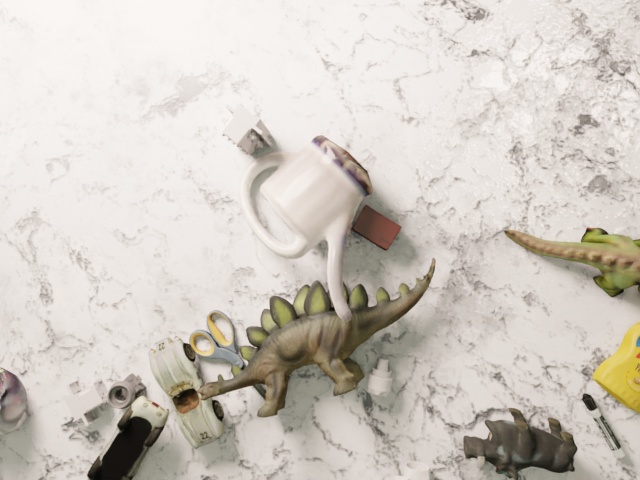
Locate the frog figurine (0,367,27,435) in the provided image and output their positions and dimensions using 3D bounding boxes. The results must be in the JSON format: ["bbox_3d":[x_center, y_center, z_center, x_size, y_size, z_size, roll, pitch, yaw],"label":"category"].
[{"bbox_3d":[-0.597,0.310,0.919,0.137,0.125,0.156,16,123,-6],"label":"frog figurine"}]

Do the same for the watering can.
[{"bbox_3d":[0.003,-0.046,0.907,0.224,0.103,0.352,-42,67,0],"label":"watering can"}]

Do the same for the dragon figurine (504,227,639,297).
[{"bbox_3d":[0.534,0.049,0.843,0.410,0.243,0.122,12,93,0],"label":"dragon figurine"}]
